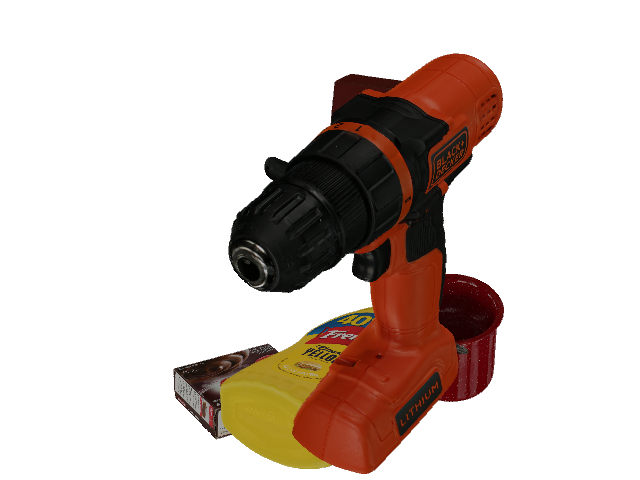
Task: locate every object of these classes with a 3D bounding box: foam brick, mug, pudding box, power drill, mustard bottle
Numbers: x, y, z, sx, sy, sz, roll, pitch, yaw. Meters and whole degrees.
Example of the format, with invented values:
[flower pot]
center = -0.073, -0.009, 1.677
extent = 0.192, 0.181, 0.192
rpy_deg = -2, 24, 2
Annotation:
[foam brick]
center = 0.053, -0.115, 0.947
extent = 0.078, 0.051, 0.053
rpy_deg = 11, 19, 18
[mug]
center = 0.117, 0.083, 0.969
extent = 0.093, 0.081, 0.117
rpy_deg = 1, 39, 7
[pudding box]
center = -0.075, 0.146, 1.046
extent = 0.113, 0.039, 0.090
rpy_deg = -14, 26, -30
[power drill]
center = 0.024, 0.022, 0.512
extent = 0.057, 0.188, 0.184
rpy_deg = 25, 43, 27
[mustard bottle]
center = 0.024, 0.091, 0.756
extent = 0.096, 0.058, 0.191
rpy_deg = 12, 24, 34

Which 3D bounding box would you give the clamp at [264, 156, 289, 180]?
[clamp]
center = 0.043, -0.041, 1.194
extent = 0.164, 0.210, 0.036
rpy_deg = -13, -37, -23
